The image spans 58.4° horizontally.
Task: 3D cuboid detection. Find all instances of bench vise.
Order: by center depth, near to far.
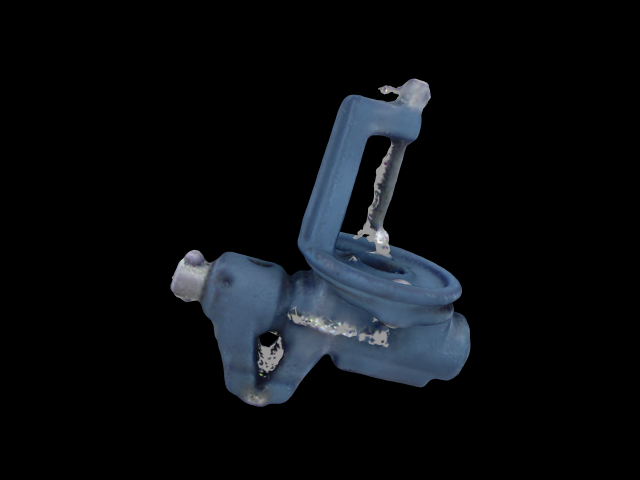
[{"bbox_3d":[0.008,0.004,0.389,0.208,0.220,0.121,-6,17,-22],"label":"bench vise"}]
